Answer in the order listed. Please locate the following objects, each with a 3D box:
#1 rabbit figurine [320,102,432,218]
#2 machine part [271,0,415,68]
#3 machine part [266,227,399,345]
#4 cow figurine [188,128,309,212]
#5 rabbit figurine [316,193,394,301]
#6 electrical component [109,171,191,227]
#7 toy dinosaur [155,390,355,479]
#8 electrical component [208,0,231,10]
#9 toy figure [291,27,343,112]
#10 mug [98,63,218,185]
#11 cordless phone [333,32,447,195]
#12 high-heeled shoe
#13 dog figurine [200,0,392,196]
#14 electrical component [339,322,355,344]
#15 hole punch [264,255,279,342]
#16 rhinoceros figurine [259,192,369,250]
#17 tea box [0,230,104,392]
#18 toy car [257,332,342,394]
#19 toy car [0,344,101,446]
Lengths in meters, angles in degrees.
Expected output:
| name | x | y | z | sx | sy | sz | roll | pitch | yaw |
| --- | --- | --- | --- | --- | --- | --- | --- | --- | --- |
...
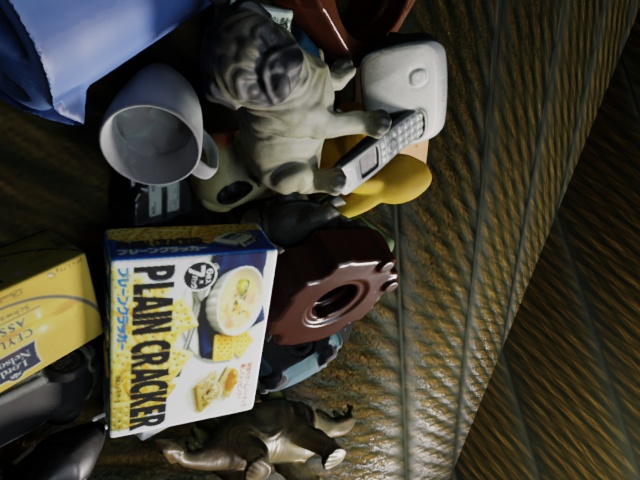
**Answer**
| name | x | y | z | sx | sy | sz | roll | pitch | yaw |
| --- | --- | --- | --- | --- | --- | --- | --- | --- | --- |
| rabbit figurine | 0.065 | -0.102 | 0.744 | 0.162 | 0.173 | 0.121 | -40 | 145 | -41 |
| machine part | 0.035 | -0.326 | 0.627 | 0.201 | 0.087 | 0.200 | -62 | 149 | -7 |
| machine part | 0.008 | 0.058 | 0.637 | 0.179 | 0.056 | 0.179 | -22 | 149 | -14 |
| cow figurine | -0.071 | -0.079 | 0.644 | 0.195 | 0.086 | 0.127 | -22 | 123 | -51 |
| rabbit figurine | 0.028 | 0.039 | 0.833 | 0.170 | 0.159 | 0.121 | -52 | 159 | 8 |
| electrical component | -0.172 | -0.043 | 0.552 | 0.075 | 0.048 | 0.119 | -26 | 132 | -45 |
| toy dinosaur | -0.055 | 0.289 | 0.804 | 0.471 | 0.199 | 0.105 | 23 | 101 | -48 |
| electrical component | -0.084 | -0.203 | 0.365 | 0.094 | 0.021 | 0.063 | 17 | 93 | -67 |
| toy figure | -0.015 | -0.192 | 0.669 | 0.154 | 0.064 | 0.058 | 57 | 33 | -57 |
| mug | -0.137 | -0.108 | 0.489 | 0.109 | 0.107 | 0.081 | 28 | 125 | -33 |
| cordless phone | 0.069 | -0.151 | 0.645 | 0.184 | 0.089 | 0.146 | -44 | 145 | -23 |
| high-heeled shoe | -0.311 | 0.283 | 0.545 | 0.248 | 0.086 | 0.145 | -47 | 180 | 28 |
| dog figurine | -0.053 | -0.111 | 0.482 | 0.190 | 0.121 | 0.172 | 3 | 130 | -51 |
| electrical component | 0.026 | 0.119 | 0.952 | 0.115 | 0.058 | 0.134 | 2 | 110 | -58 |
| hole punch | -0.080 | 0.070 | 0.750 | 0.116 | 0.092 | 0.142 | 45 | 68 | -86 |
| rhinoceros figurine | -0.001 | -0.002 | 0.658 | 0.112 | 0.073 | 0.190 | -46 | 150 | 5 |
| tea box | -0.282 | 0.072 | 0.452 | 0.169 | 0.068 | 0.098 | -34 | 137 | -41 |
| toy car | -0.051 | 0.179 | 0.841 | 0.162 | 0.109 | 0.102 | -32 | 160 | -28 |
| toy car | -0.298 | 0.158 | 0.499 | 0.202 | 0.056 | 0.073 | -24 | 137 | -51 |
